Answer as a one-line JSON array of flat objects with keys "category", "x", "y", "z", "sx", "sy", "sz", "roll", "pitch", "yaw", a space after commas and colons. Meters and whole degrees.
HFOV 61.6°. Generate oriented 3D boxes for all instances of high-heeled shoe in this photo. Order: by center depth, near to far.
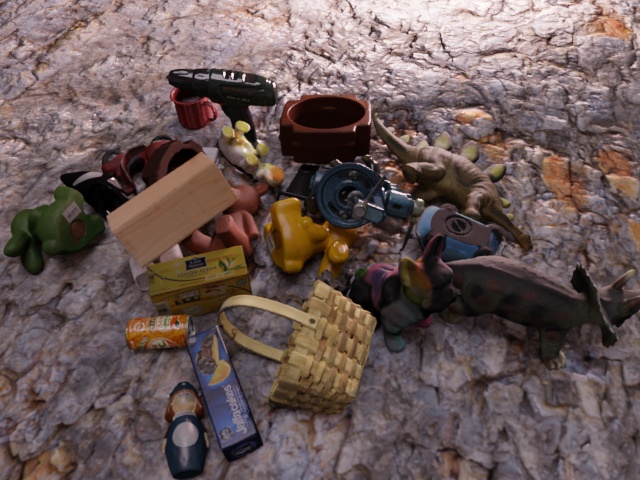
[{"category": "high-heeled shoe", "x": -0.417, "y": -0.057, "z": 1.061, "sx": 0.249, "sy": 0.086, "sz": 0.145, "roll": 18, "pitch": 27, "yaw": -6}]

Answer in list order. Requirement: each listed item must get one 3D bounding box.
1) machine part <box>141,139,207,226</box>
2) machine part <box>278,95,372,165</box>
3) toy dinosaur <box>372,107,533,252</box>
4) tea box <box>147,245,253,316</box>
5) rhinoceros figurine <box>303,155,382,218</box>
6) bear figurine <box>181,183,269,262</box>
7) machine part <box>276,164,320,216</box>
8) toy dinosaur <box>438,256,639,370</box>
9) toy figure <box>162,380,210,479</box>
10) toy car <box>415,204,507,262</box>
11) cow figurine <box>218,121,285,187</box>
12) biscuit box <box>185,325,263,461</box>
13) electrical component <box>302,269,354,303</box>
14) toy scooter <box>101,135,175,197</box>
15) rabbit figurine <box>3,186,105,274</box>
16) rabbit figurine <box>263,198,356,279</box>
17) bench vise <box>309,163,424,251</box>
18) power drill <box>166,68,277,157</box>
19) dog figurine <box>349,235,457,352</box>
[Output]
[{"category": "machine part", "x": -0.273, "y": -0.111, "z": 1.071, "sx": 0.056, "sy": 0.179, "sz": 0.179, "roll": -6, "pitch": 45, "yaw": 32}, {"category": "machine part", "x": 0.015, "y": -0.249, "z": 1.207, "sx": 0.201, "sy": 0.087, "sz": 0.201, "roll": 1, "pitch": 36, "yaw": 4}, {"category": "toy dinosaur", "x": 0.253, "y": -0.137, "z": 1.122, "sx": 0.472, "sy": 0.105, "sz": 0.198, "roll": 41, "pitch": 54, "yaw": 20}, {"category": "tea box", "x": -0.210, "y": 0.079, "z": 0.955, "sx": 0.170, "sy": 0.098, "sz": 0.068, "roll": -12, "pitch": 52, "yaw": -10}, {"category": "rhinoceros figurine", "x": 0.048, "y": -0.106, "z": 1.109, "sx": 0.190, "sy": 0.073, "sz": 0.112, "roll": -21, "pitch": 85, "yaw": -29}, {"category": "bear figurine", "x": -0.173, "y": -0.049, "z": 1.043, "sx": 0.120, "sy": 0.131, "sz": 0.196, "roll": -13, "pitch": 52, "yaw": 25}, {"category": "machine part", "x": -0.044, "y": -0.108, "z": 1.144, "sx": 0.084, "sy": 0.039, "sz": 0.139, "roll": 12, "pitch": 53, "yaw": 18}, {"category": "toy dinosaur", "x": 0.316, "y": 0.085, "z": 0.872, "sx": 0.405, "sy": 0.192, "sz": 0.131, "roll": 17, "pitch": 51, "yaw": 14}, {"category": "toy figure", "x": -0.203, "y": 0.279, "z": 0.816, "sx": 0.064, "sy": 0.058, "sz": 0.155, "roll": 20, "pitch": 38, "yaw": -34}, {"category": "toy car", "x": 0.252, "y": 0.011, "z": 0.992, "sx": 0.162, "sy": 0.102, "sz": 0.109, "roll": 22, "pitch": 50, "yaw": 12}, {"category": "cow figurine", "x": -0.153, "y": -0.168, "z": 1.167, "sx": 0.167, "sy": 0.098, "sz": 0.068, "roll": 49, "pitch": 55, "yaw": 3}, {"category": "biscuit box", "x": -0.153, "y": 0.236, "z": 0.844, "sx": 0.059, "sy": 0.062, "sz": 0.203, "roll": -21, "pitch": 52, "yaw": -14}, {"category": "electrical component", "x": 0.011, "y": 0.089, "z": 0.936, "sx": 0.078, "sy": 0.102, "sz": 0.045, "roll": -32, "pitch": 69, "yaw": -31}, {"category": "toy scooter", "x": -0.383, "y": -0.155, "z": 1.171, "sx": 0.184, "sy": 0.075, "sz": 0.135, "roll": -15, "pitch": 52, "yaw": -7}, {"category": "rabbit figurine", "x": -0.538, "y": -0.012, "z": 1.054, "sx": 0.170, "sy": 0.121, "sz": 0.159, "roll": 1, "pitch": 55, "yaw": 27}, {"category": "rabbit figurine", "x": -0.002, "y": -0.003, "z": 1.011, "sx": 0.173, "sy": 0.121, "sz": 0.162, "roll": -9, "pitch": 50, "yaw": -30}, {"category": "bench vise", "x": 0.087, "y": -0.064, "z": 0.958, "sx": 0.224, "sy": 0.128, "sz": 0.241, "roll": 25, "pitch": 13, "yaw": -5}, {"category": "power drill", "x": -0.208, "y": -0.285, "z": 1.191, "sx": 0.232, "sy": 0.207, "sz": 0.086, "roll": 0, "pitch": 44, "yaw": -1}, {"category": "dog figurine", "x": 0.133, "y": 0.067, "z": 0.877, "sx": 0.108, "sy": 0.219, "sz": 0.192, "roll": -28, "pitch": 56, "yaw": -24}]
